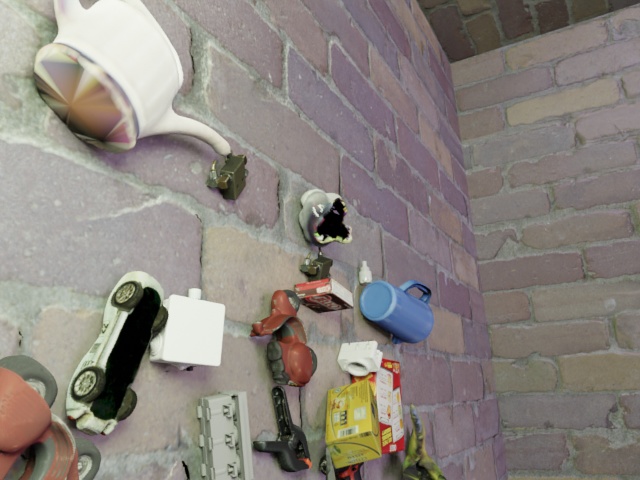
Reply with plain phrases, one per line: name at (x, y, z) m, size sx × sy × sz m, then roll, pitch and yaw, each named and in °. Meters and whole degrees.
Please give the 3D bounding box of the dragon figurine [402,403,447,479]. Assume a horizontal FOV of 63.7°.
dragon figurine at (0.263, 0.591, 1.379) m, size 0.243 × 0.122 × 0.409 m, roll -101°, pitch -176°, yaw -86°

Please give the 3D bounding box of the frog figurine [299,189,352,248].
frog figurine at (0.004, -0.059, 1.179) m, size 0.135 × 0.123 × 0.162 m, roll 52°, pitch 0°, yaw -28°

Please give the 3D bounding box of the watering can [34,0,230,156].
watering can at (-0.246, -0.203, 0.717) m, size 0.341 × 0.103 × 0.230 m, roll 57°, pitch 35°, yaw -35°
